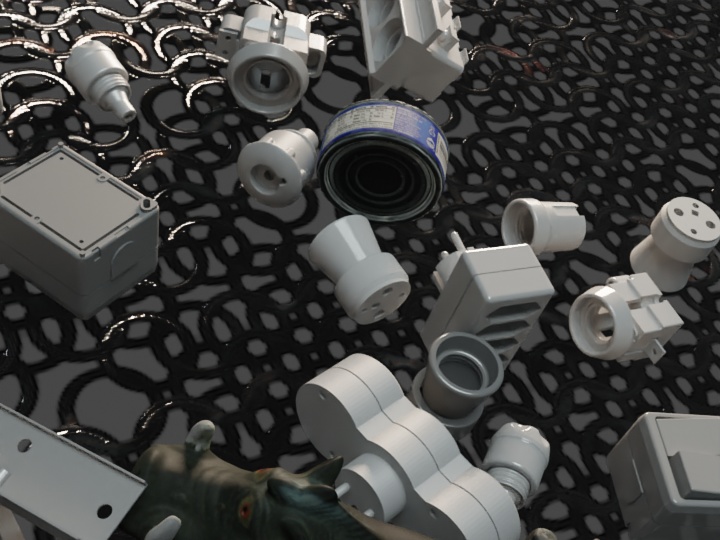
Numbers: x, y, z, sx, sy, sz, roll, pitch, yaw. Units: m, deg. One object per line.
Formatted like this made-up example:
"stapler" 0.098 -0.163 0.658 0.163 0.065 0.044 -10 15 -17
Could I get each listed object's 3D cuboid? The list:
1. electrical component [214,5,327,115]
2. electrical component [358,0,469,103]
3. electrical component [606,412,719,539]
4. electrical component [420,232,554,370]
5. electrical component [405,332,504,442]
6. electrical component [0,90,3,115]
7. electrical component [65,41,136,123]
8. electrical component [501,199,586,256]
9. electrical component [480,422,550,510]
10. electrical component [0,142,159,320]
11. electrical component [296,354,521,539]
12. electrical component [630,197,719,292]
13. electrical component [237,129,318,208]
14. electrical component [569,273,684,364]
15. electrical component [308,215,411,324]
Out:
"electrical component" -0.065 -0.148 0.768 0.078 0.058 0.057 12 45 -10
"electrical component" 0.040 -0.192 0.837 0.063 0.079 0.121 23 42 -30
"electrical component" 0.204 0.122 0.626 0.096 0.061 0.061 5 49 -15
"electrical component" 0.069 0.012 0.658 0.047 0.083 0.075 -7 54 -25
"electrical component" 0.053 0.069 0.622 0.045 0.055 0.045 10 48 -11
"electrical component" -0.255 -0.116 0.685 0.046 0.040 0.040 -11 55 -20
"electrical component" -0.171 -0.124 0.724 0.035 0.035 0.061 -23 64 -34
"electrical component" 0.128 -0.030 0.747 0.046 0.040 0.040 -3 52 -30
"electrical component" 0.084 0.118 0.606 0.035 0.035 0.061 27 50 4
"electrical component" -0.171 -0.024 0.623 0.096 0.061 0.062 31 47 19
"electrical component" 0.012 0.112 0.571 0.074 0.052 0.138 -29 64 -36
"electrical component" 0.223 -0.018 0.758 0.045 0.055 0.045 10 48 -11
"electrical component" -0.049 -0.074 0.719 0.048 0.048 0.062 30 41 7
"electrical component" 0.171 0.033 0.704 0.055 0.048 0.066 -7 53 -34
"electrical component" 0.000 0.000 0.670 0.045 0.045 0.055 -18 59 -31
